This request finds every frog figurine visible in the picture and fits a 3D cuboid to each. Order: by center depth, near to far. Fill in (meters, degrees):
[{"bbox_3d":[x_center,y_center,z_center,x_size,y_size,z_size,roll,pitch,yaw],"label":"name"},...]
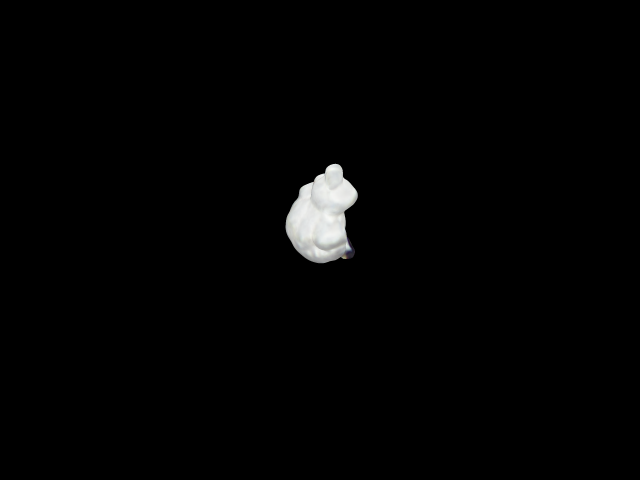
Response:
[{"bbox_3d":[0.003,-0.043,0.850,0.123,0.140,0.156,-8,-32,-5],"label":"frog figurine"}]
